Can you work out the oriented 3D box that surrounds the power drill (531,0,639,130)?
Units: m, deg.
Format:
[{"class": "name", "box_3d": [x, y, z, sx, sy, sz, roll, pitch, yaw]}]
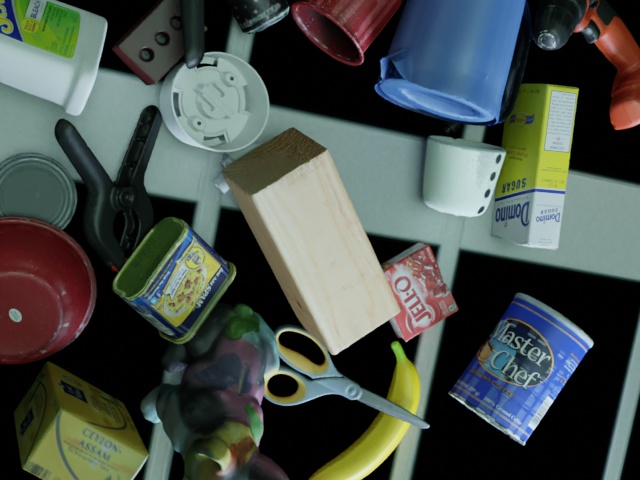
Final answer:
[{"class": "power drill", "box_3d": [0.305, -0.214, 1.167, 0.187, 0.057, 0.184, 51, 47, -23]}]

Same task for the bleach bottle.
[{"class": "bleach bottle", "box_3d": [-0.327, -0.201, 0.976, 0.250, 0.068, 0.102, 17, 49, -19]}]

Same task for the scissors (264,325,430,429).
[{"class": "scissors", "box_3d": [0.016, 0.175, 1.169, 0.201, 0.016, 0.096, 42, 91, -8]}]

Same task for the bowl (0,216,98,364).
[{"class": "bowl", "box_3d": [-0.295, 0.061, 1.024, 0.162, 0.055, 0.162, -6, 115, -13]}]

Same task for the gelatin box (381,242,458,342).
[{"class": "gelatin box", "box_3d": [0.104, 0.058, 1.192, 0.073, 0.030, 0.089, -29, 106, -12]}]

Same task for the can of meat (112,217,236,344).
[{"class": "can of meat", "box_3d": [-0.147, 0.039, 1.070, 0.102, 0.058, 0.083, -56, 132, -16]}]

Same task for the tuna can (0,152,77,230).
[{"class": "tuna can", "box_3d": [-0.283, -0.043, 1.045, 0.086, 0.034, 0.086, -3, 99, -18]}]

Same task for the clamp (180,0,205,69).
[{"class": "clamp", "box_3d": [-0.129, -0.276, 1.013, 0.164, 0.036, 0.210, 39, 87, 5]}]

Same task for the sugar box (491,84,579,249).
[{"class": "sugar box", "box_3d": [0.235, -0.083, 1.181, 0.048, 0.093, 0.176, 6, 95, -18]}]

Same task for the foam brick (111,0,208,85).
[{"class": "foam brick", "box_3d": [-0.159, -0.198, 1.054, 0.053, 0.051, 0.078, 44, 83, -18]}]

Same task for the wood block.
[{"class": "wood block", "box_3d": [-0.008, 0.002, 1.090, 0.090, 0.091, 0.206, -32, 121, -12]}]

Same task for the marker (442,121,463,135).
[{"class": "marker", "box_3d": [0.180, -0.162, 1.190, 0.121, 0.020, 0.020, -46, 109, -7]}]

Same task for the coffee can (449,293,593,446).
[{"class": "coffee can", "box_3d": [0.227, 0.145, 1.207, 0.102, 0.103, 0.140, 37, 86, -20]}]

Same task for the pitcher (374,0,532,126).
[{"class": "pitcher", "box_3d": [0.160, -0.245, 1.118, 0.145, 0.149, 0.243, 17, 87, 7]}]

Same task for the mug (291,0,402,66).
[{"class": "mug", "box_3d": [0.021, -0.246, 1.096, 0.117, 0.093, 0.081, 35, 79, 17]}]

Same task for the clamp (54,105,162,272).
[{"class": "clamp", "box_3d": [-0.209, -0.049, 1.050, 0.120, 0.039, 0.171, -4, 99, -40]}]

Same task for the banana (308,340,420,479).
[{"class": "banana", "box_3d": [0.059, 0.212, 1.199, 0.069, 0.037, 0.198, 31, 86, -3]}]
